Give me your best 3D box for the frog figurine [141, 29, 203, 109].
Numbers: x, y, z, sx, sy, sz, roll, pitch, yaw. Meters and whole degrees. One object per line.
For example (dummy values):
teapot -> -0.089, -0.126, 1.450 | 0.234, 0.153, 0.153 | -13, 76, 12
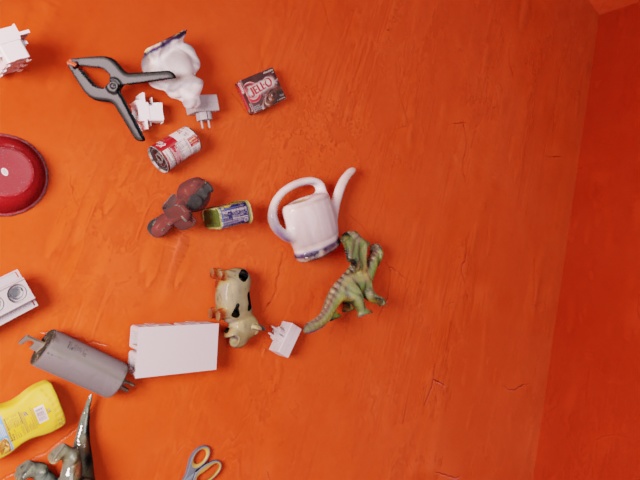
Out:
frog figurine -> -0.322, -0.373, 1.169 | 0.122, 0.157, 0.140 | -9, 29, 35

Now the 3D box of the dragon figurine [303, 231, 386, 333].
dragon figurine -> 0.077, 0.096, 1.431 | 0.122, 0.242, 0.412 | -3, 4, 34

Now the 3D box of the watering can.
watering can -> 0.004, -0.071, 1.418 | 0.352, 0.222, 0.104 | -24, 14, -39
